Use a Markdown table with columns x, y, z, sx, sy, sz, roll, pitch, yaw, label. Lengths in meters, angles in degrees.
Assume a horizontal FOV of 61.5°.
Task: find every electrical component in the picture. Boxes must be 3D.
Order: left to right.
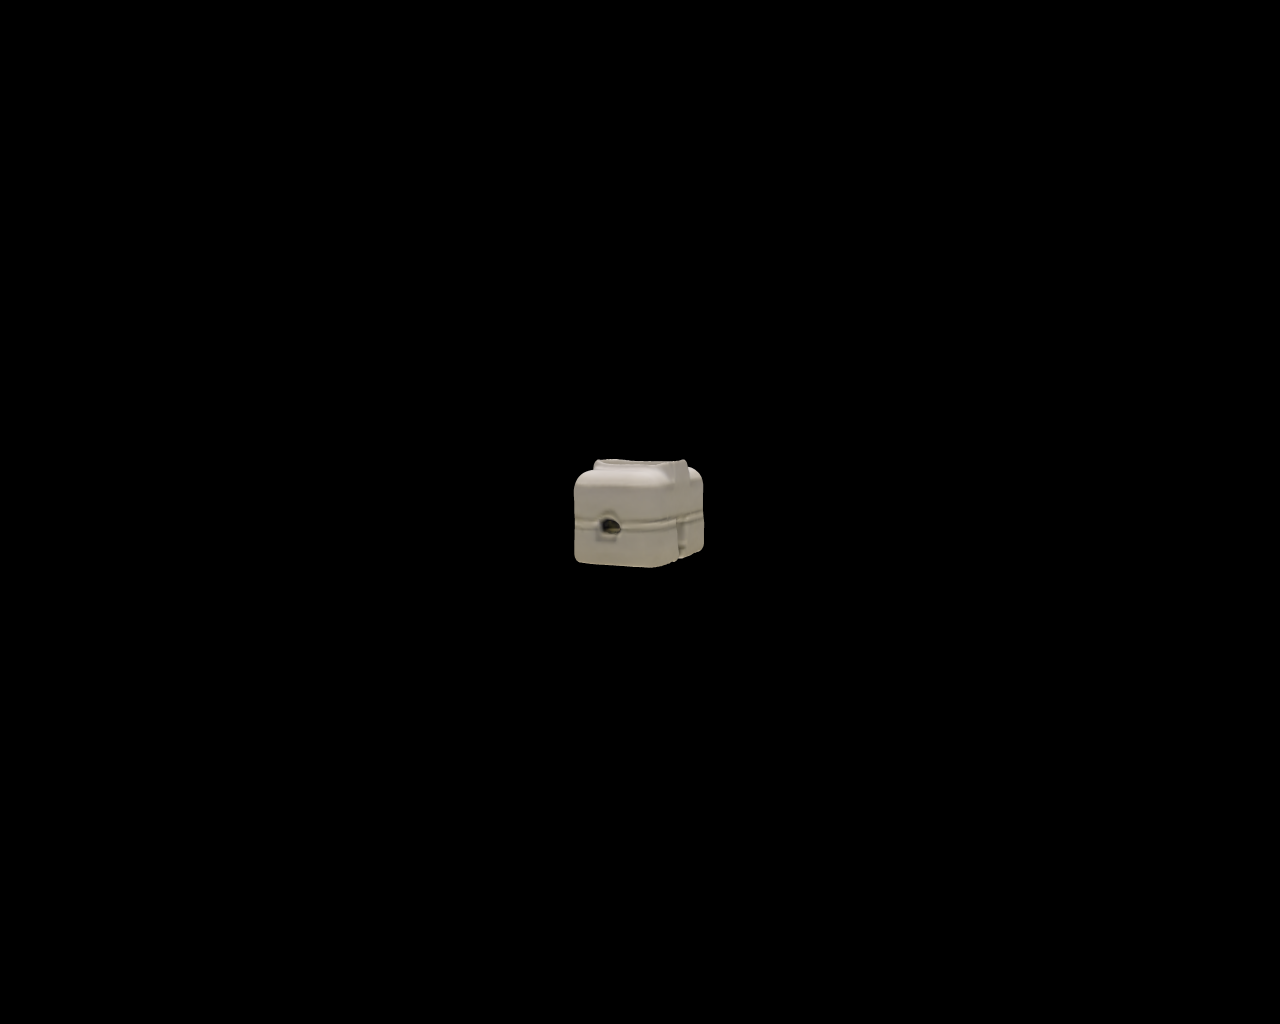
| x | y | z | sx | sy | sz | roll | pitch | yaw | label |
| --- | --- | --- | --- | --- | --- | --- | --- | --- | --- |
| 0.001 | -0.003 | 0.650 | 0.054 | 0.059 | 0.095 | 2 | 5 | 24 | electrical component |
